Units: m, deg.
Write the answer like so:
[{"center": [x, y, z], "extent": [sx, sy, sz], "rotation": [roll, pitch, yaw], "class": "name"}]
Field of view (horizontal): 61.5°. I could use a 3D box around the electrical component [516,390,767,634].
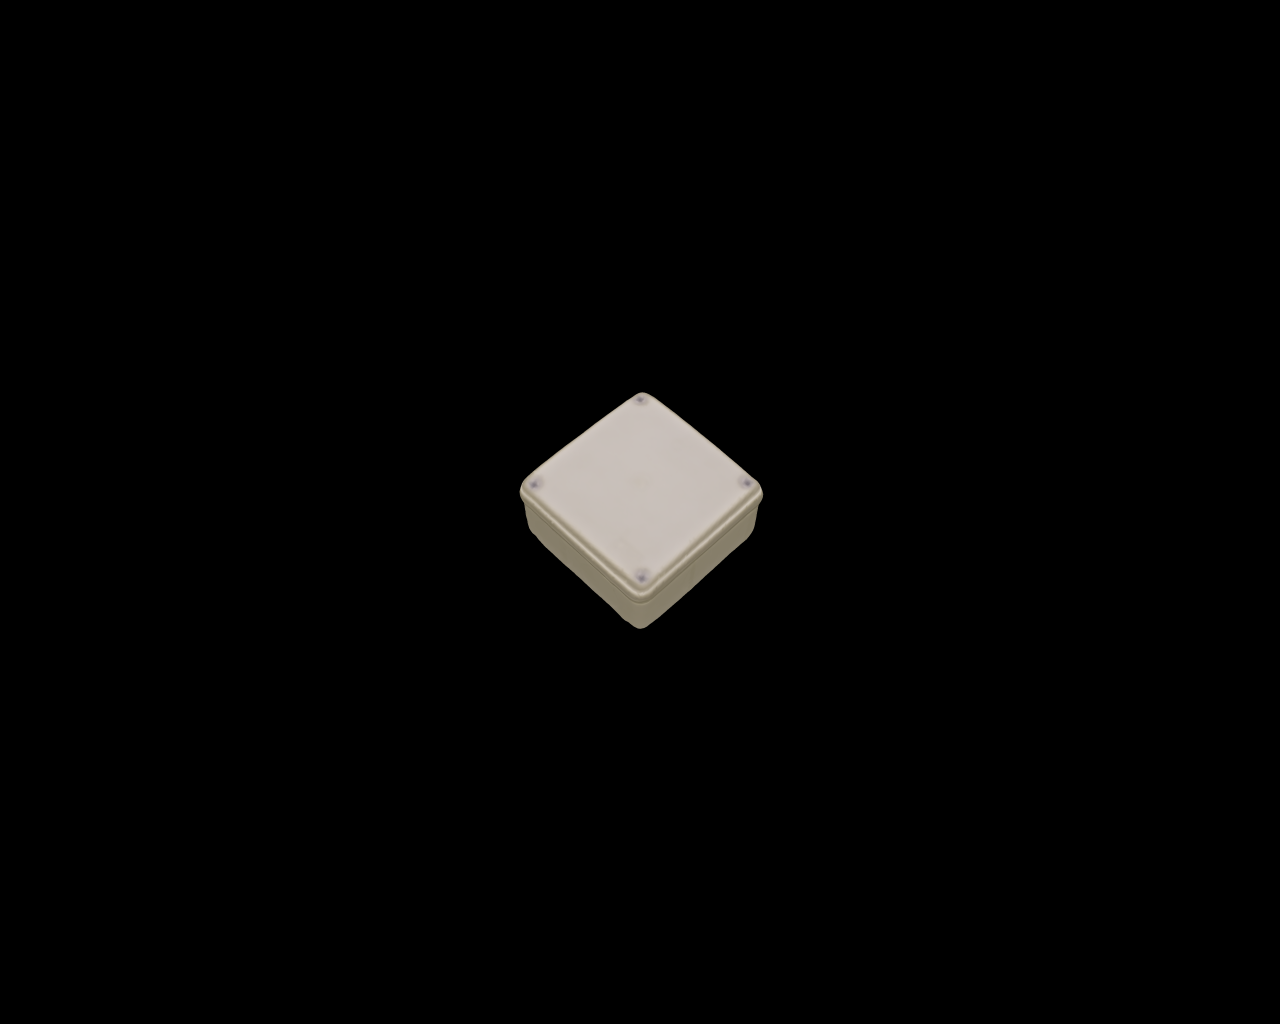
[{"center": [0.001, -0.003, 0.650], "extent": [0.109, 0.109, 0.056], "rotation": [-39, -24, -22], "class": "electrical component"}]
